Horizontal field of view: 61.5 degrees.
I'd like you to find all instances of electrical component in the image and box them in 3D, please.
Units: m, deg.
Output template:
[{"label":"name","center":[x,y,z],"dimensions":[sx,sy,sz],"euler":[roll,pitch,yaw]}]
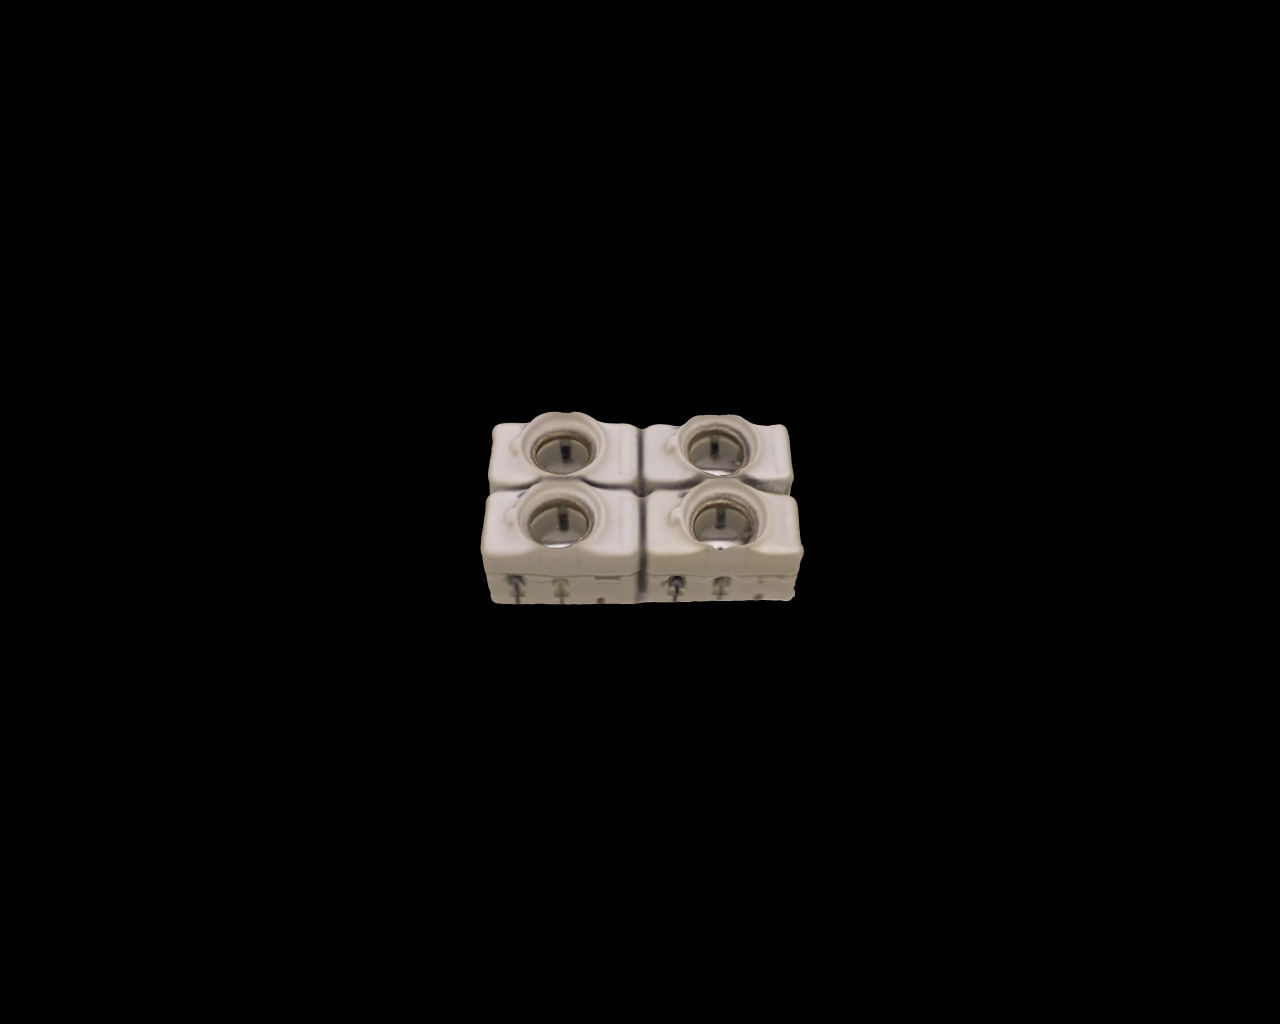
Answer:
[{"label":"electrical component","center":[0.001,-0.003,0.650],"dimensions":[0.186,0.105,0.060],"euler":[0,-37,0]}]
